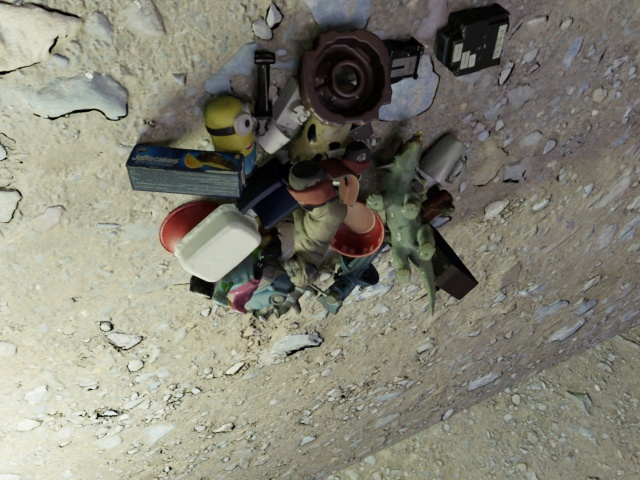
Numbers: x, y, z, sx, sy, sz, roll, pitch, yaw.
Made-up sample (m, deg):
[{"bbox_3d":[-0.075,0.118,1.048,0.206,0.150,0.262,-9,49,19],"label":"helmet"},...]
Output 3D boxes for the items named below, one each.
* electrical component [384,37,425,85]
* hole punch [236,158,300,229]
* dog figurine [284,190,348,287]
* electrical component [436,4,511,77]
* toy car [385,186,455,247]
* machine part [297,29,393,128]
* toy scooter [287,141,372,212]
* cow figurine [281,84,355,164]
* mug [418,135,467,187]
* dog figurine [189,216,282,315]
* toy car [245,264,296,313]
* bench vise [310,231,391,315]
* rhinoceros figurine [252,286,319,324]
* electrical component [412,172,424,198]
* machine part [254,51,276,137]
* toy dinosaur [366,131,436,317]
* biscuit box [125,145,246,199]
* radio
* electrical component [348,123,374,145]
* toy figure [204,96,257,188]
[{"bbox_3d":[0.133,-0.339,1.021,0.119,0.048,0.074,-13,138,-22],"label":"electrical component"},{"bbox_3d":[-0.111,-0.101,1.077,0.142,0.116,0.092,-39,146,16],"label":"hole punch"},{"bbox_3d":[-0.001,-0.002,1.162,0.121,0.190,0.172,7,159,-30],"label":"dog figurine"},{"bbox_3d":[0.297,-0.390,1.057,0.134,0.058,0.114,-17,139,-14],"label":"electrical component"},{"bbox_3d":[0.249,-0.058,1.372,0.202,0.089,0.053,-36,142,11],"label":"toy car"},{"bbox_3d":[0.044,-0.284,0.954,0.179,0.056,0.179,-2,98,-18],"label":"machine part"},{"bbox_3d":[0.024,-0.106,1.055,0.184,0.075,0.135,-26,138,-17],"label":"toy scooter"},{"bbox_3d":[0.003,-0.211,1.052,0.127,0.086,0.194,-2,131,-27],"label":"cow figurine"},{"bbox_3d":[0.298,-0.185,1.254,0.080,0.110,0.107,22,107,-40],"label":"mug"},{"bbox_3d":[-0.182,0.050,1.224,0.108,0.192,0.219,40,72,-47],"label":"dog figurine"},{"bbox_3d":[-0.144,0.103,1.310,0.162,0.109,0.102,-20,119,16],"label":"toy car"},{"bbox_3d":[0.093,0.074,1.363,0.240,0.129,0.223,-51,162,27],"label":"bench vise"},{"bbox_3d":[-0.094,0.151,1.404,0.190,0.073,0.112,-42,141,15],"label":"rhinoceros figurine"},{"bbox_3d":[0.222,-0.121,1.319,0.078,0.045,0.102,-20,141,-9],"label":"electrical component"},{"bbox_3d":[-0.099,-0.259,0.950,0.039,0.084,0.138,5,121,-1],"label":"machine part"},{"bbox_3d":[0.202,-0.040,1.215,0.131,0.192,0.404,-5,115,22],"label":"toy dinosaur"},{"bbox_3d":[-0.237,-0.122,0.958,0.203,0.059,0.062,5,137,1],"label":"biscuit box"},{"bbox_3d":[0.303,0.040,1.402,0.073,0.230,0.131,-46,136,16],"label":"radio"},{"bbox_3d":[0.078,-0.227,1.131,0.063,0.021,0.093,-28,142,0],"label":"electrical component"},{"bbox_3d":[-0.162,-0.179,0.990,0.089,0.082,0.180,-6,142,-9],"label":"toy figure"}]
